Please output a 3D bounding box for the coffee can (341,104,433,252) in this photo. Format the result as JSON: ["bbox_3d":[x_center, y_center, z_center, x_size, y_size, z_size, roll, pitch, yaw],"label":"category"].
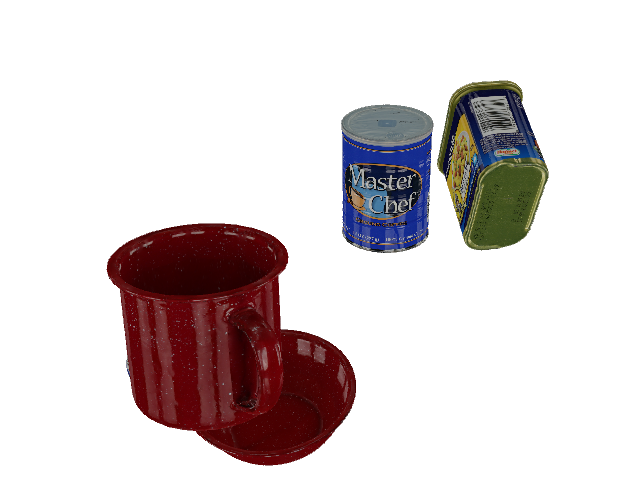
[{"bbox_3d":[0.075,-0.071,1.221,0.103,0.140,0.103,-1,30,0],"label":"coffee can"}]

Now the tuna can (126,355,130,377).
[{"bbox_3d":[-0.103,0.084,0.802,0.086,0.034,0.086,5,24,-3],"label":"tuna can"}]

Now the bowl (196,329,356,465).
[{"bbox_3d":[-0.044,0.158,1.009,0.162,0.055,0.162,-5,38,3],"label":"bowl"}]

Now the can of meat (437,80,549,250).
[{"bbox_3d":[0.130,-0.055,0.806,0.057,0.084,0.102,-4,-39,-8],"label":"can of meat"}]

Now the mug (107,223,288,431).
[{"bbox_3d":[-0.054,0.049,0.554,0.093,0.081,0.117,-18,29,-33],"label":"mug"}]
